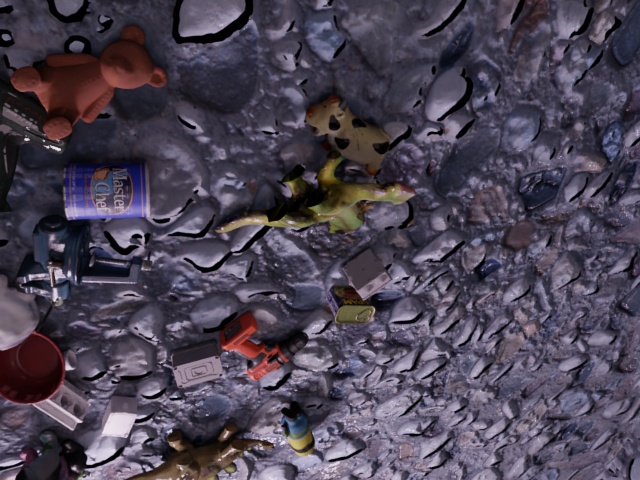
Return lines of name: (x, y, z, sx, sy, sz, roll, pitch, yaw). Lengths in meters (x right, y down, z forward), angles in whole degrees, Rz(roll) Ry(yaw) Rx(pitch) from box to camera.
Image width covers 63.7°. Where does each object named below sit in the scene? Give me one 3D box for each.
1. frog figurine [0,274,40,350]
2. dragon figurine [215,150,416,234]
frog figurine: (-0.612, 0.122, 0.979, 0.139, 0.123, 0.157, -23, 125, -48)
dragon figurine: (0.003, -0.055, 1.097, 0.407, 0.125, 0.239, -20, 148, 27)
